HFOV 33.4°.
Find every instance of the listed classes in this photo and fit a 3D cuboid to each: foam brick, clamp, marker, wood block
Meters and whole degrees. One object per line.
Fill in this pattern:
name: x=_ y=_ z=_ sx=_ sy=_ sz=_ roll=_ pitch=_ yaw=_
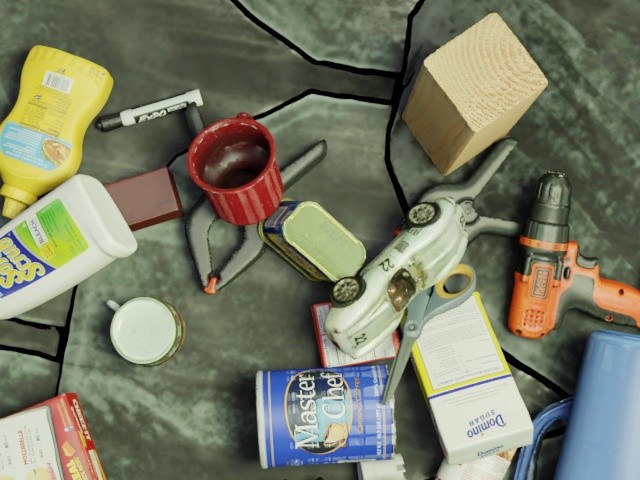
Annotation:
foam brick: x=-0.195 y=-0.042 z=1.177 sx=0.078 sy=0.051 sz=0.053 roll=-16 pitch=84 yaw=-3
clamp: x=-0.103 y=-0.045 z=1.185 sx=0.164 sy=0.036 sz=0.210 roll=23 pitch=82 yaw=-2
marker: x=-0.193 y=-0.146 z=1.207 sx=0.121 sy=0.020 sz=0.020 roll=-16 pitch=83 yaw=-3
wood block: x=0.155 y=-0.147 z=1.119 sx=0.091 sy=0.206 sz=0.090 roll=-35 pitch=84 yaw=-6
clamp: x=0.170 y=-0.025 z=1.188 sx=0.171 sy=0.039 sz=0.120 roll=-29 pitch=87 yaw=0

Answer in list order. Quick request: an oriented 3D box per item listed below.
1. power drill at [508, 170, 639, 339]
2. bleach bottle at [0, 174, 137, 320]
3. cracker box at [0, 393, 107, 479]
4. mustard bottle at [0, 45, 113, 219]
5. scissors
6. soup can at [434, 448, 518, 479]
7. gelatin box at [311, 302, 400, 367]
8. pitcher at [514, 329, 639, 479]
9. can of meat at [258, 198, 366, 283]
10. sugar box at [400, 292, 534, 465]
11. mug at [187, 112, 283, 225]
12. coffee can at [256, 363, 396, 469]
power drill: x=0.306 y=0.027 z=1.157 sx=0.187 sy=0.057 sz=0.184 roll=9 pitch=100 yaw=2
bleach bottle: x=-0.322 y=0.038 z=1.137 sx=0.251 sy=0.068 sz=0.102 roll=-35 pitch=78 yaw=12
cracker box: x=-0.333 y=0.275 z=1.122 sx=0.213 sy=0.072 sz=0.164 roll=-22 pitch=82 yaw=-3
mustard bottle: x=-0.307 y=-0.112 z=1.180 sx=0.096 sy=0.058 sz=0.191 roll=20 pitch=82 yaw=3
scissors: x=0.117 y=0.089 z=1.124 sx=0.096 sy=0.016 sz=0.201 roll=-4 pitch=47 yaw=11
soup can: x=0.163 y=0.245 z=1.136 sx=0.068 sy=0.068 sz=0.102 roll=25 pitch=83 yaw=2
gelatin box: x=0.040 y=0.100 z=1.173 sx=0.089 sy=0.030 sz=0.073 roll=-10 pitch=84 yaw=-3
pitcher: x=0.299 y=0.217 z=1.099 sx=0.149 sy=0.145 sz=0.243 roll=10 pitch=90 yaw=-9
can of meat: x=-0.008 y=0.001 z=1.142 sx=0.102 sy=0.084 sz=0.057 roll=41 pitch=80 yaw=-16
sugar box: x=0.151 y=0.143 z=1.123 sx=0.093 sy=0.048 sz=0.176 roll=-15 pitch=55 yaw=-2
mug: x=-0.084 y=-0.078 z=1.123 sx=0.093 sy=0.081 sz=0.117 roll=-2 pitch=61 yaw=10
coffee can: x=0.005 y=0.185 z=1.123 sx=0.140 sy=0.103 sz=0.103 roll=-3 pitch=82 yaw=-2
